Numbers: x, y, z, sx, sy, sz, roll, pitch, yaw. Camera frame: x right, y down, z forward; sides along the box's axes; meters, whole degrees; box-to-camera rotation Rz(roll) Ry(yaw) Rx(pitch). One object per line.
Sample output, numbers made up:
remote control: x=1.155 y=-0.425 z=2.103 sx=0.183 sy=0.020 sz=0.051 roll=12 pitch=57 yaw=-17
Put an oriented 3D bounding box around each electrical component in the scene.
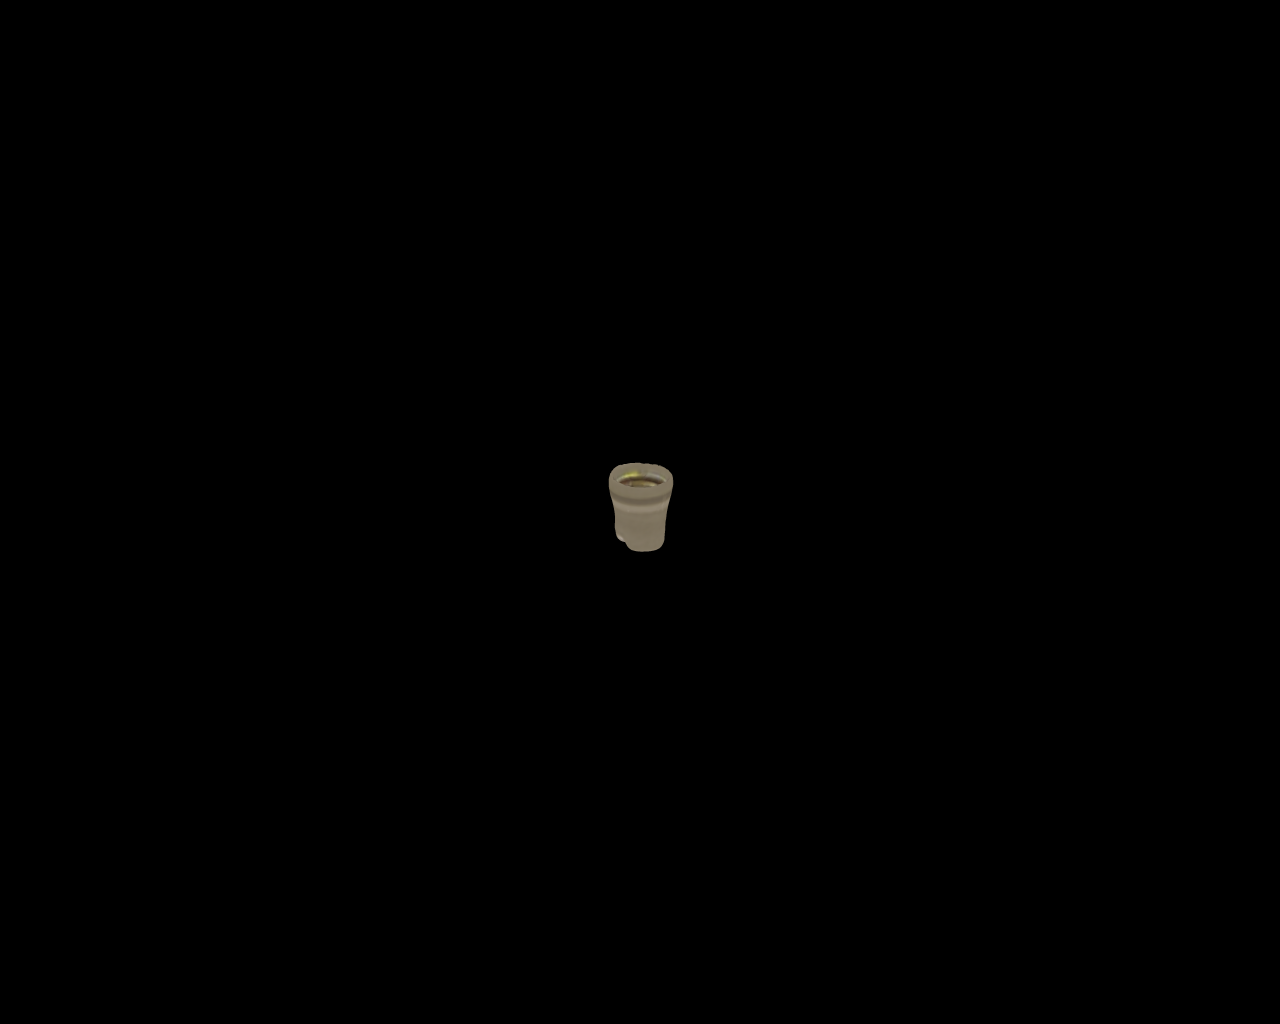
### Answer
electrical component: x=0.001 y=-0.003 z=0.650 sx=0.040 sy=0.046 sz=0.040 roll=0 pitch=25 yaw=0
